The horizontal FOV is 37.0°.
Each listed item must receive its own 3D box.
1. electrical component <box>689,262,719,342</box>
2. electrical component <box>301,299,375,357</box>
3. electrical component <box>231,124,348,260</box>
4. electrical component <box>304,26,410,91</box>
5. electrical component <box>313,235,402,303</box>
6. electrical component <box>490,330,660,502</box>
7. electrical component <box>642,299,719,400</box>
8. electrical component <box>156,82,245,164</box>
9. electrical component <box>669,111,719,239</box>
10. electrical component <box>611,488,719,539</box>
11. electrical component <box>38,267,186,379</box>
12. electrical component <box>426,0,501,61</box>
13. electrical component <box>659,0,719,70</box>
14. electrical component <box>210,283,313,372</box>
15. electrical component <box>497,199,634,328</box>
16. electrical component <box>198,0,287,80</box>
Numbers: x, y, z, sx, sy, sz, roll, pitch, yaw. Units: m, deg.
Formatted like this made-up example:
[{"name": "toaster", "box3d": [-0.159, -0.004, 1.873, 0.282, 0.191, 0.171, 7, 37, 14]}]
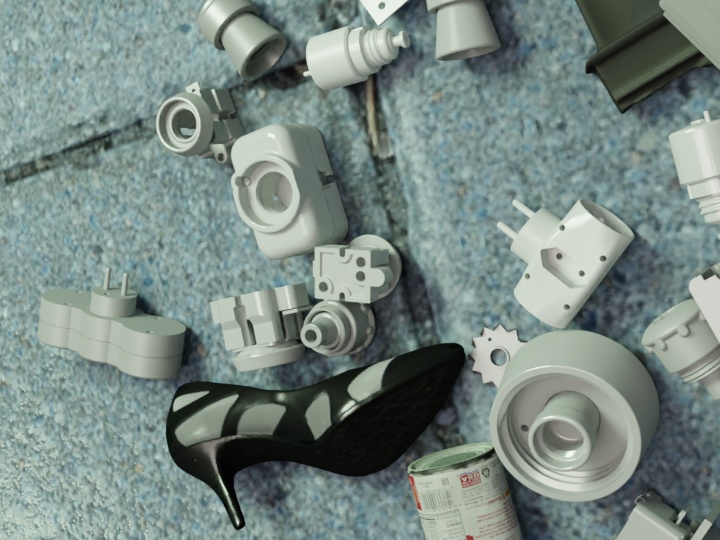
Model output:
[{"name": "electrical component", "box3d": [0.248, 0.032, 0.655, 0.050, 0.056, 0.089, -31, 83, 27]}, {"name": "electrical component", "box3d": [-0.021, 0.043, 0.792, 0.048, 0.062, 0.048, 4, 99, 27]}, {"name": "electrical component", "box3d": [-0.054, -0.058, 0.796, 0.054, 0.059, 0.095, -18, 89, 28]}, {"name": "electrical component", "box3d": [-0.002, -0.154, 0.766, 0.078, 0.040, 0.040, -10, 92, 28]}, {"name": "electrical component", "box3d": [0.000, 0.000, 0.779, 0.066, 0.055, 0.048, 4, 99, 27]}, {"name": "electrical component", "box3d": [0.137, 0.100, 0.706, 0.108, 0.060, 0.108, 8, 113, 20]}, {"name": "electrical component", "box3d": [0.214, 0.053, 0.683, 0.048, 0.048, 0.062, -38, 86, 26]}, {"name": "electrical component", "box3d": [-0.124, -0.112, 0.827, 0.048, 0.055, 0.066, -22, 87, 28]}, {"name": "electrical component", "box3d": [0.219, -0.058, 0.666, 0.040, 0.040, 0.078, -14, 91, 28]}, {"name": "electrical component", "box3d": [0.202, 0.182, 0.708, 0.064, 0.042, 0.081, 34, 111, 21]}, {"name": "electrical component", "box3d": [-0.205, 0.035, 0.891, 0.138, 0.052, 0.073, 16, 104, 25]}, {"name": "electrical component", "box3d": [0.069, -0.173, 0.725, 0.045, 0.045, 0.055, -9, 93, 28]}, {"name": "electrical component", "box3d": [0.229, -0.163, 0.624, 0.061, 0.096, 0.061, 49, 143, 13]}, {"name": "electrical component", "box3d": [-0.073, 0.045, 0.823, 0.078, 0.058, 0.057, -12, 89, 28]}, {"name": "electrical component", "box3d": [0.128, -0.015, 0.717, 0.079, 0.043, 0.077, 40, 113, 17]}, {"name": "electrical component", "box3d": [-0.089, -0.177, 0.806, 0.055, 0.045, 0.045, 48, 115, 14]}]
